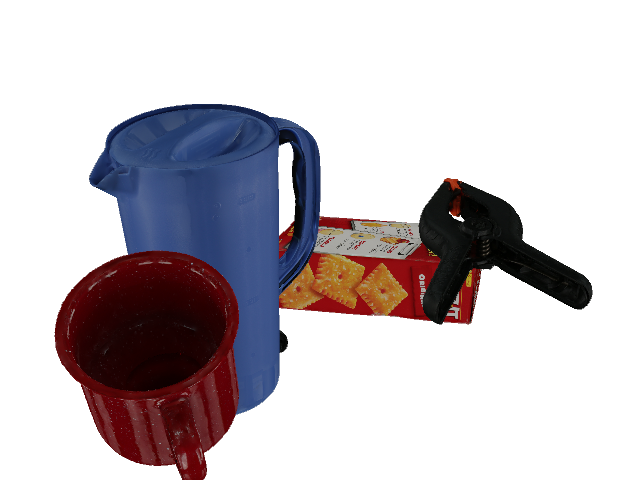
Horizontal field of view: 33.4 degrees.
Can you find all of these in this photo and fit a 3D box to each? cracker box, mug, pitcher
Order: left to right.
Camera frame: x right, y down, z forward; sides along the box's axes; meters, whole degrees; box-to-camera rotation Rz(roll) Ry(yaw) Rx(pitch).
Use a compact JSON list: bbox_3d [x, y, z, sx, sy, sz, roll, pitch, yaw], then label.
[{"bbox_3d":[-0.081,0.075,0.559,0.093,0.117,0.081,-19,-38,-14],"label":"mug"},{"bbox_3d":[-0.084,0.016,0.872,0.149,0.243,0.145,5,29,14],"label":"pitcher"},{"bbox_3d":[0.061,0.029,1.133,0.214,0.072,0.164,5,15,11],"label":"cracker box"}]

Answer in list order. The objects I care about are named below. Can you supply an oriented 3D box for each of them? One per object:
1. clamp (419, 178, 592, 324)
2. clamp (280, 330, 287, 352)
[{"bbox_3d":[0.130,0.005,0.800,0.120,0.039,0.171,4,35,-4],"label":"clamp"},{"bbox_3d":[-0.162,0.098,1.119,0.210,0.036,0.164,17,20,29],"label":"clamp"}]
